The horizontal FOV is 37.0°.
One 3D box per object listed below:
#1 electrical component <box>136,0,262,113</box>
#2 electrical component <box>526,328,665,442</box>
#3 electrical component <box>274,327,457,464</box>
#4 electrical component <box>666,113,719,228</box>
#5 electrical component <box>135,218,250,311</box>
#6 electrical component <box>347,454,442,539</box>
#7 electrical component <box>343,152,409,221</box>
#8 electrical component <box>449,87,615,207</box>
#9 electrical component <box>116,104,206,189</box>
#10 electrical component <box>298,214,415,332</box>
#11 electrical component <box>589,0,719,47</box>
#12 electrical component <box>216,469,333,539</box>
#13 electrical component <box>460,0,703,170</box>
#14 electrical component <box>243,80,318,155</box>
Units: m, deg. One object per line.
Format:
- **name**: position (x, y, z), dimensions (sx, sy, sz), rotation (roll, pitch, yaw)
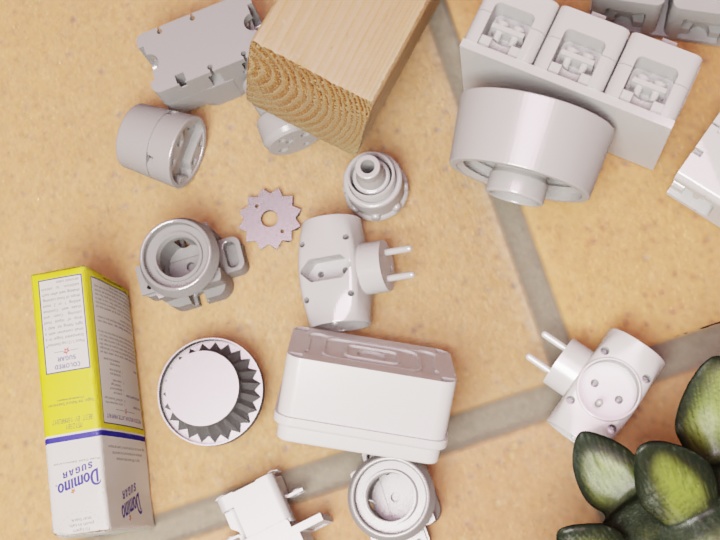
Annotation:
- **electrical component**: position (-0.112, -0.159, 0.805), dimensions (0.089, 0.055, 0.050), rotation (-21, 76, 2)
- **electrical component**: position (0.151, 0.072, 0.726), dimensions (0.079, 0.044, 0.077), rotation (35, 84, 13)
- **electrical component**: position (0.003, 0.082, 0.713), dimensions (0.113, 0.078, 0.057), rotation (9, 102, -1)
- **electrical component**: position (0.263, -0.078, 0.741), dimensions (0.056, 0.050, 0.089), rotation (35, 84, 13)
- **electrical component**: position (-0.125, -0.005, 0.772), dimensions (0.078, 0.057, 0.058), rotation (-17, 76, 4)
- **electrical component**: position (0.023, 0.152, 0.718), dimensions (0.058, 0.057, 0.078), rotation (-20, 76, 3)
- **electrical component**: position (0.009, -0.064, 0.765), dimensions (0.048, 0.062, 0.048), rotation (-2, 77, 7)
- **electrical component**: position (0.113, -0.077, 0.734), dimensions (0.108, 0.108, 0.060), rotation (15, 86, 10)
- **electrical component**: position (-0.148, -0.093, 0.797), dimensions (0.047, 0.055, 0.055), rotation (18, 81, 15)
- **electrical component**: position (0.000, 0.000, 0.758), dimensions (0.079, 0.043, 0.077), rotation (-10, 76, 17)
- **electrical component**: position (0.236, -0.267, 0.781), dimensions (0.105, 0.060, 0.186), rotation (11, 79, 10)
- **electrical component**: position (-0.064, 0.175, 0.733), dimensions (0.081, 0.042, 0.063), rotation (-27, 72, 0)
- **electrical component**: position (0.152, -0.138, 0.749), dimensions (0.150, 0.089, 0.061), rotation (24, 82, 12)
- **electrical component**: position (-0.057, -0.119, 0.795), dimensions (0.045, 0.045, 0.055), rotation (-21, 76, 2)
